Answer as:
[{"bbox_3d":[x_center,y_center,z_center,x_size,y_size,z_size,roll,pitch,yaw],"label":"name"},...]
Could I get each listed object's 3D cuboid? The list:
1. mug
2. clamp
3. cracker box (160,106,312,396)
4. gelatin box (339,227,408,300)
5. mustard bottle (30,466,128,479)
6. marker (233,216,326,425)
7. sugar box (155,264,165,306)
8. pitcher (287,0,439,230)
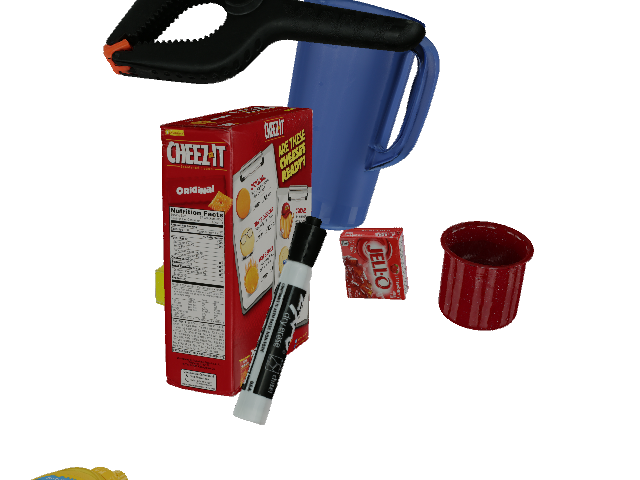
[{"bbox_3d":[0.161,0.032,1.094,0.093,0.081,0.117,-6,31,-15],"label":"mug"},{"bbox_3d":[-0.044,-0.157,0.727,0.210,0.165,0.036,-31,-19,-4],"label":"clamp"},{"bbox_3d":[-0.067,0.001,0.891,0.072,0.214,0.164,5,13,21],"label":"cracker box"},{"bbox_3d":[0.066,0.028,1.295,0.073,0.089,0.030,1,30,17],"label":"gelatin box"},{"bbox_3d":[-0.220,0.227,0.852,0.096,0.058,0.191,7,15,28],"label":"mustard bottle"},{"bbox_3d":[-0.022,0.044,0.605,0.020,0.121,0.020,17,-9,3],"label":"marker"},{"bbox_3d":[-0.090,0.023,1.136,0.093,0.048,0.176,14,31,21],"label":"sugar box"},{"bbox_3d":[0.031,-0.135,1.164,0.145,0.243,0.149,10,19,-8],"label":"pitcher"}]
